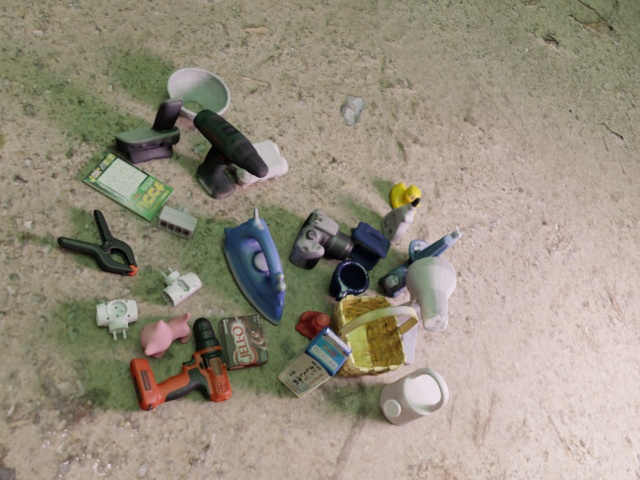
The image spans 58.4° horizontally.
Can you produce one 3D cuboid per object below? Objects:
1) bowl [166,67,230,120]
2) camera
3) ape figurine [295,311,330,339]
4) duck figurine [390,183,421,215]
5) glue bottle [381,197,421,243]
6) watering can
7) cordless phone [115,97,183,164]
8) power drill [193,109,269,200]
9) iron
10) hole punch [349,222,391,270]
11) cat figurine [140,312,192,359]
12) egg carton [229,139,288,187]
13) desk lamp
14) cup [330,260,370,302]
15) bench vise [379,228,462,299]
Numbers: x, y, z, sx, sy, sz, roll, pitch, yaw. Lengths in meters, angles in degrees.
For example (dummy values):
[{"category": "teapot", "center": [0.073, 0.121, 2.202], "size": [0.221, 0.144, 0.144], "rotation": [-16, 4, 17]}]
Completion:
[{"category": "bowl", "center": [-0.324, -0.370, 1.510], "size": [0.168, 0.074, 0.167], "rotation": [11, 58, -19]}, {"category": "camera", "center": [0.013, 0.005, 1.437], "size": [0.137, 0.100, 0.143], "rotation": [28, 55, -8]}, {"category": "ape figurine", "center": [-0.006, 0.194, 1.326], "size": [0.076, 0.092, 0.077], "rotation": [-9, 66, -28]}, {"category": "duck figurine", "center": [0.251, -0.125, 1.630], "size": [0.078, 0.086, 0.104], "rotation": [-10, 67, -29]}, {"category": "glue bottle", "center": [0.221, -0.063, 1.527], "size": [0.037, 0.173, 0.078], "rotation": [3, 61, -23]}, {"category": "watering can", "center": [0.215, 0.350, 1.277], "size": [0.101, 0.193, 0.173], "rotation": [44, 54, 4]}, {"category": "cordless phone", "center": [-0.399, -0.273, 1.352], "size": [0.148, 0.185, 0.094], "rotation": [-24, 74, -33]}, {"category": "power drill", "center": [-0.224, -0.191, 1.372], "size": [0.076, 0.208, 0.229], "rotation": [-35, 81, -35]}, {"category": "iron", "center": [-0.126, 0.057, 1.318], "size": [0.119, 0.141, 0.258], "rotation": [-15, 70, -31]}, {"category": "hole punch", "center": [0.128, 0.004, 1.497], "size": [0.109, 0.091, 0.101], "rotation": [35, 54, -3]}, {"category": "cat figurine", "center": [-0.317, 0.189, 1.170], "size": [0.128, 0.117, 0.067], "rotation": [-33, 79, -35]}, {"category": "egg carton", "center": [-0.162, -0.201, 1.492], "size": [0.151, 0.069, 0.107], "rotation": [-22, 73, -33]}, {"category": "desk lamp", "center": [0.241, 0.169, 1.380], "size": [0.118, 0.213, 0.203], "rotation": [20, 56, -13]}, {"category": "cup", "center": [0.057, 0.116, 1.398], "size": [0.092, 0.094, 0.118], "rotation": [35, 54, -3]}, {"category": "bench vise", "center": [0.263, 0.064, 1.445], "size": [0.121, 0.219, 0.208], "rotation": [40, 54, 1]}]
